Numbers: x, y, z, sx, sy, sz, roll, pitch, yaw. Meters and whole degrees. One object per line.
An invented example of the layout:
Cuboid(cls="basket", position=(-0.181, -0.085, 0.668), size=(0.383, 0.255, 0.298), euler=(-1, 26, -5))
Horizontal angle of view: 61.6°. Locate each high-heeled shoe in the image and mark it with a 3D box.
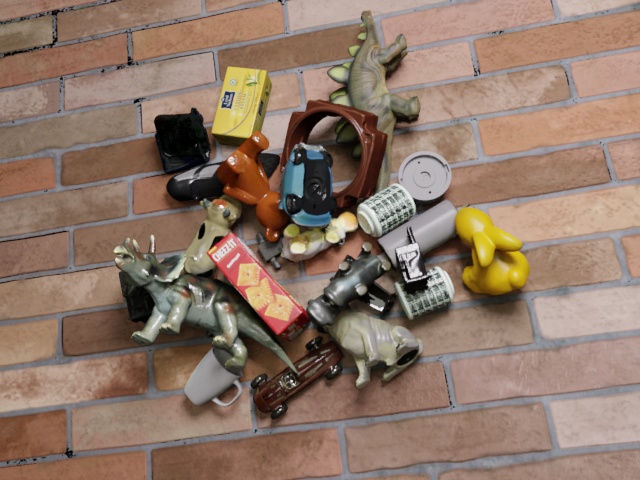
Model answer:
Cuboid(cls="high-heeled shoe", position=(-0.221, -0.149, 1.217), size=(0.249, 0.086, 0.145), euler=(-26, 34, -22))

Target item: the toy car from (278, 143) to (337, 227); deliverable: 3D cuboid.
Cuboid(cls="toy car", position=(-0.036, -0.104, 1.055), size=(0.109, 0.103, 0.161), euler=(-2, 90, -37))

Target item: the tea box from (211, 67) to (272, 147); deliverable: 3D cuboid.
Cuboid(cls="tea box", position=(-0.177, -0.302, 1.231), size=(0.098, 0.068, 0.169), euler=(8, 78, 9))

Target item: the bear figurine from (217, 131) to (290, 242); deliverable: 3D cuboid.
Cuboid(cls="bear figurine", position=(-0.118, -0.102, 1.107), size=(0.195, 0.132, 0.120), euler=(48, 55, -9))

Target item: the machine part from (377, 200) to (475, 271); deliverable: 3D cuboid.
Cuboid(cls="machine part", position=(0.207, -0.010, 1.103), size=(0.243, 0.079, 0.079), euler=(-31, 74, 1))

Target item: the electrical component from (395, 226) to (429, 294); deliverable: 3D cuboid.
Cuboid(cls="electrical component", position=(0.170, 0.035, 1.023), size=(0.048, 0.074, 0.119), euler=(-17, 69, 3))

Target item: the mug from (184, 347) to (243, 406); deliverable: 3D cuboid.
Cuboid(cls="mug", position=(-0.214, 0.291, 1.090), size=(0.107, 0.081, 0.109), euler=(-45, 81, 7))

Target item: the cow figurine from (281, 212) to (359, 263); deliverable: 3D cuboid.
Cuboid(cls="cow figurine", position=(-0.001, -0.002, 1.127), size=(0.167, 0.098, 0.068), euler=(-18, 69, -22))

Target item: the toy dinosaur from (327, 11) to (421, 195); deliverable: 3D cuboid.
Cuboid(cls="toy dinosaur", position=(0.118, -0.284, 1.173), size=(0.199, 0.105, 0.471), euler=(-10, 80, 13))

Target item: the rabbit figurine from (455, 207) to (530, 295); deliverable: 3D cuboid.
Cuboid(cls="rabbit figurine", position=(0.314, 0.018, 1.025), size=(0.122, 0.162, 0.173), euler=(-30, 93, 7))

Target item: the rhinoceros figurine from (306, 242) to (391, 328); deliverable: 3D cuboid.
Cuboid(cls="rhinoceros figurine", position=(0.050, 0.086, 1.015), size=(0.073, 0.112, 0.190), euler=(46, 61, 6))

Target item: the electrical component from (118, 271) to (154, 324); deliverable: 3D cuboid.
Cuboid(cls="electrical component", position=(-0.368, 0.106, 1.132), size=(0.058, 0.115, 0.134), euler=(-16, 77, 1))

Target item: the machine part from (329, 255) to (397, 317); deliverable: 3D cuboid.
Cuboid(cls="machine part", position=(0.092, 0.096, 1.104), size=(0.139, 0.039, 0.084), euler=(38, 102, 12))

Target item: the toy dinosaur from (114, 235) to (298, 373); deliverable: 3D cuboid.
Cuboid(cls="toy dinosaur", position=(-0.221, 0.130, 1.049), size=(0.404, 0.131, 0.192), euler=(24, 50, -22))

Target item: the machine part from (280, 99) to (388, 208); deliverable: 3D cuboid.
Cuboid(cls="machine part", position=(0.025, -0.179, 1.114), size=(0.201, 0.087, 0.201), euler=(21, 109, 23))

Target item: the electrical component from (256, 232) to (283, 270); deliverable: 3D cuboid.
Cuboid(cls="electrical component", position=(-0.099, 0.016, 1.165), size=(0.063, 0.021, 0.094), euler=(-33, 74, -1))

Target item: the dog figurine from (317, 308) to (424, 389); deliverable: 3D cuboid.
Cuboid(cls="dog figurine", position=(0.094, 0.175, 1.072), size=(0.172, 0.121, 0.191), euler=(-2, 43, -35))

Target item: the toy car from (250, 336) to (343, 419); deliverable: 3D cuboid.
Cuboid(cls="toy car", position=(-0.046, 0.274, 1.081), size=(0.202, 0.053, 0.089), euler=(-34, 72, -1))

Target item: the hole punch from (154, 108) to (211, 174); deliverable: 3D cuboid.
Cuboid(cls="hole punch", position=(-0.317, -0.221, 1.231), size=(0.116, 0.092, 0.142), euler=(-10, 70, -26))

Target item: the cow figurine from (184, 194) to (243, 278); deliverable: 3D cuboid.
Cuboid(cls="cow figurine", position=(-0.228, -0.011, 1.136), size=(0.086, 0.127, 0.195), euler=(27, 84, 10))
